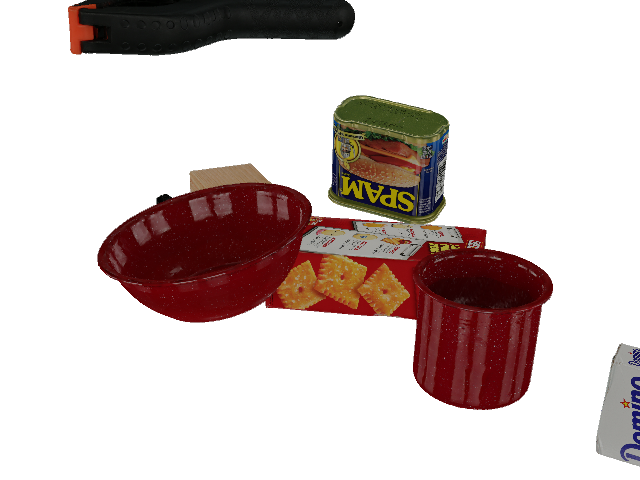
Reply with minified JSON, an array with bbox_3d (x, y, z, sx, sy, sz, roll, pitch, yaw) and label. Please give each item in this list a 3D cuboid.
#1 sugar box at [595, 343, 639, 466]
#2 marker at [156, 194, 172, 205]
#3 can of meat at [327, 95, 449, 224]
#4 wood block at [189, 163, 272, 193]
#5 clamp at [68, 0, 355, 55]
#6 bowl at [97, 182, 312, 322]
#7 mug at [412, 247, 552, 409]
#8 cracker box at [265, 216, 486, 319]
[{"bbox_3d":[0.320,0.154,0.870,0.176,0.093,0.048,12,24,21],"label":"sugar box"},{"bbox_3d":[-0.177,-0.003,1.184,0.020,0.121,0.020,8,42,-7],"label":"marker"},{"bbox_3d":[0.059,-0.071,0.917,0.102,0.084,0.057,16,37,21],"label":"can of meat"},{"bbox_3d":[-0.094,-0.018,1.362,0.090,0.090,0.206,-8,27,-22],"label":"wood block"},{"bbox_3d":[-0.078,-0.144,0.666,0.171,0.039,0.120,-8,22,-25],"label":"clamp"},{"bbox_3d":[-0.080,0.014,0.795,0.162,0.055,0.162,-11,25,5],"label":"bowl"},{"bbox_3d":[0.104,0.056,0.737,0.093,0.081,0.117,-2,26,-10],"label":"mug"},{"bbox_3d":[0.063,0.029,1.133,0.214,0.072,0.164,5,15,11],"label":"cracker box"}]
